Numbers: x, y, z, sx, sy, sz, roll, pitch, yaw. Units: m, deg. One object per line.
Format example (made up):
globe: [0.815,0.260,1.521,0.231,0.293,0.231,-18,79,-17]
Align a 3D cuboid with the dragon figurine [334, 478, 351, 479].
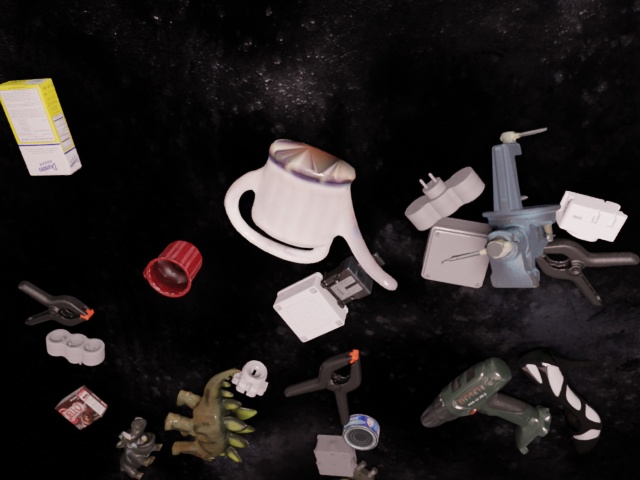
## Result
dragon figurine: [0.062,0.692,1.310,0.410,0.124,0.239,3,110,8]

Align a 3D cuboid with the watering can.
watering can: [0.003,-0.046,0.908,0.348,0.106,0.220,20,120,2]
